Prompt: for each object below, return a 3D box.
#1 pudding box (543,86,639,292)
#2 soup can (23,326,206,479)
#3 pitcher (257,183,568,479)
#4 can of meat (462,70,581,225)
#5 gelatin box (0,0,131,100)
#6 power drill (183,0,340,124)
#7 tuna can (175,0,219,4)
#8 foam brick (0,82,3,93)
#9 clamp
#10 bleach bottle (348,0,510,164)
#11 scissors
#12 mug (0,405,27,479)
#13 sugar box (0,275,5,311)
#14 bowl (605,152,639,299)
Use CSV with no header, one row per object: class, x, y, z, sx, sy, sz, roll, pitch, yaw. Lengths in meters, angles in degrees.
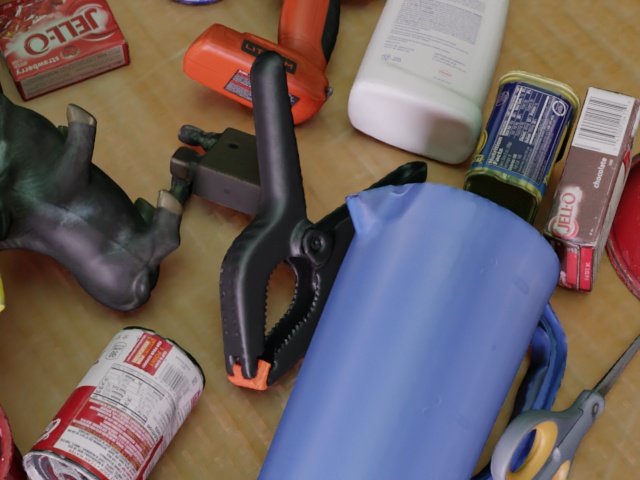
pudding box,0.182,-0.032,0.719,0.039,0.090,0.113,17,72,18
soup can,-0.122,0.111,0.647,0.068,0.068,0.102,25,53,10
pitcher,0.054,0.101,0.645,0.149,0.145,0.242,17,66,20
can of meat,0.134,-0.051,0.732,0.057,0.102,0.084,20,66,11
gelatin box,-0.198,-0.155,0.811,0.089,0.030,0.073,-23,66,-13
power drill,-0.037,-0.194,0.798,0.184,0.057,0.187,24,66,-13
tuna can,-0.099,-0.231,0.852,0.086,0.034,0.086,1,63,-2
foam brick,-0.254,-0.100,0.768,0.053,0.051,0.078,-16,65,-11
clamp,-0.005,0.001,0.712,0.164,0.036,0.210,23,77,-37
bleach bottle,0.107,-0.182,0.821,0.102,0.068,0.250,20,61,7
scissors,0.160,0.100,0.669,0.016,0.096,0.201,18,62,39
mug,-0.228,0.145,0.626,0.093,0.081,0.117,39,67,16
sugar box,-0.251,0.040,0.634,0.048,0.176,0.093,9,53,-44
bowl,0.284,-0.016,0.746,0.162,0.055,0.162,1,63,-2
